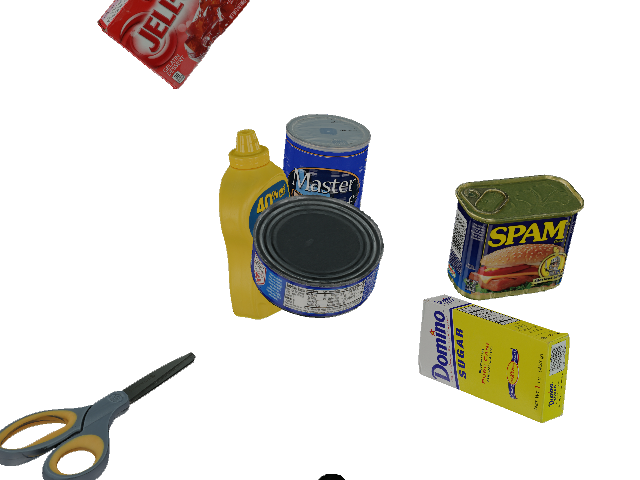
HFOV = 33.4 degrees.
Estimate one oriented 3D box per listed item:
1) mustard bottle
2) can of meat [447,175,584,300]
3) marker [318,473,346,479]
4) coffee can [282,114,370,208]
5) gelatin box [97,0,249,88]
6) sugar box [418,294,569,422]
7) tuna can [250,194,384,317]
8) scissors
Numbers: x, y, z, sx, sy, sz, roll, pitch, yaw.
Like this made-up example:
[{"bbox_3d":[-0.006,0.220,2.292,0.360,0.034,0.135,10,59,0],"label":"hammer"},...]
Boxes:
[{"bbox_3d":[-0.065,-0.022,1.106,0.058,0.191,0.096,8,27,31],"label":"mustard bottle"},{"bbox_3d":[0.159,-0.002,0.887,0.102,0.084,0.057,-6,36,-15],"label":"can of meat"},{"bbox_3d":[-0.020,0.132,0.452,0.020,0.020,0.120,0,17,31],"label":"marker"},{"bbox_3d":[0.002,-0.071,1.310,0.103,0.140,0.103,5,28,-3],"label":"coffee can"},{"bbox_3d":[-0.109,-0.170,0.792,0.073,0.089,0.030,37,5,-32],"label":"gelatin box"},{"bbox_3d":[0.186,0.126,1.171,0.048,0.093,0.177,-10,18,-44],"label":"sugar box"},{"bbox_3d":[-0.003,0.010,0.702,0.086,0.034,0.086,5,43,-5],"label":"tuna can"},{"bbox_3d":[-0.159,0.143,0.850,0.201,0.016,0.096,-17,36,-37],"label":"scissors"}]
